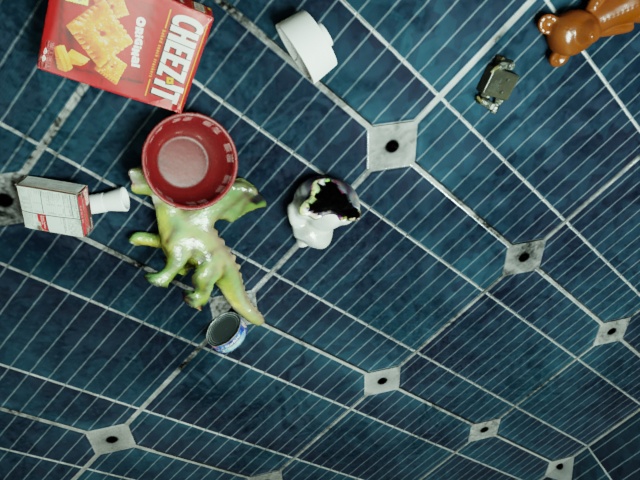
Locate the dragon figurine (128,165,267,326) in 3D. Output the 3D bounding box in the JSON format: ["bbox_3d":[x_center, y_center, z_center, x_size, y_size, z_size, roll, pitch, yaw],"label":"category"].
[{"bbox_3d":[-0.197,-0.005,0.976,0.405,0.124,0.241,35,101,-32],"label":"dragon figurine"}]

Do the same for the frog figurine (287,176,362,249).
[{"bbox_3d":[0.003,-0.051,1.015,0.138,0.124,0.157,-13,163,-17],"label":"frog figurine"}]
